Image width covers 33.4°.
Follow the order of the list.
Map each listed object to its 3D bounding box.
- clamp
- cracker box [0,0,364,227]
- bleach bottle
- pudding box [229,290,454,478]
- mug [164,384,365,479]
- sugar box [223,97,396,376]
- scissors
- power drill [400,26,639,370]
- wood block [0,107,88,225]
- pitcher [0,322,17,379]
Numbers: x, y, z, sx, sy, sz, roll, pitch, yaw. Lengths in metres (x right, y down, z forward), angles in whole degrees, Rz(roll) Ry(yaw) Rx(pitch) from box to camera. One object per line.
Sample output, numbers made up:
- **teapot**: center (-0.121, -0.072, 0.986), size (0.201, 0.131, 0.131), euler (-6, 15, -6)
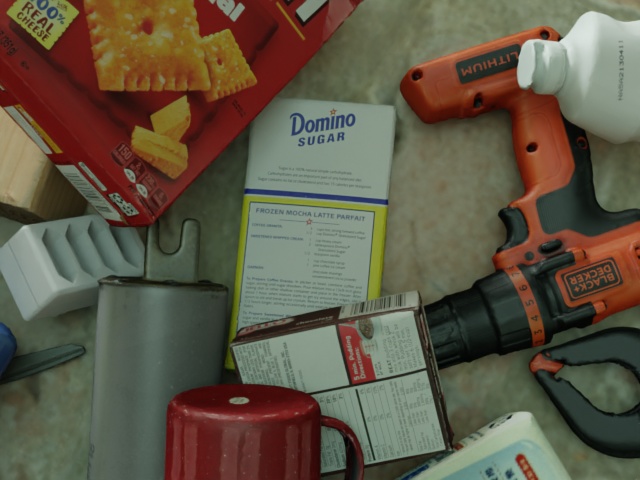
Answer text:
- **clamp**: center (0.215, 0.092, 0.644), size (0.171, 0.039, 0.120), euler (27, 81, 8)
- **cracker box**: center (-0.091, -0.137, 0.620), size (0.213, 0.072, 0.164), euler (-49, 116, -22)
- **bleach bottle**: center (0.241, -0.103, 0.638), size (0.250, 0.068, 0.102), euler (3, 79, -10)
- **pudding box**: center (0.013, 0.086, 0.614), size (0.113, 0.039, 0.090), euler (-12, 99, 10)
- **mug**: center (-0.030, 0.123, 0.567), size (0.117, 0.093, 0.081), euler (0, 95, -22)
- **sugar box**: center (-0.004, 0.001, 0.673), size (0.093, 0.048, 0.176), euler (5, 77, 4)
- **scissors**: center (-0.260, 0.083, 0.688), size (0.201, 0.016, 0.096), euler (-31, 79, -3)
- **power drill**: center (0.115, -0.026, 0.666), size (0.184, 0.057, 0.188), euler (-18, 81, -4)
- **wood block**: center (-0.174, -0.117, 0.684), size (0.091, 0.090, 0.206), euler (18, 81, 8)
- **pitcher**: center (-0.291, 0.127, 0.611), size (0.149, 0.145, 0.242), euler (35, 76, -16)
